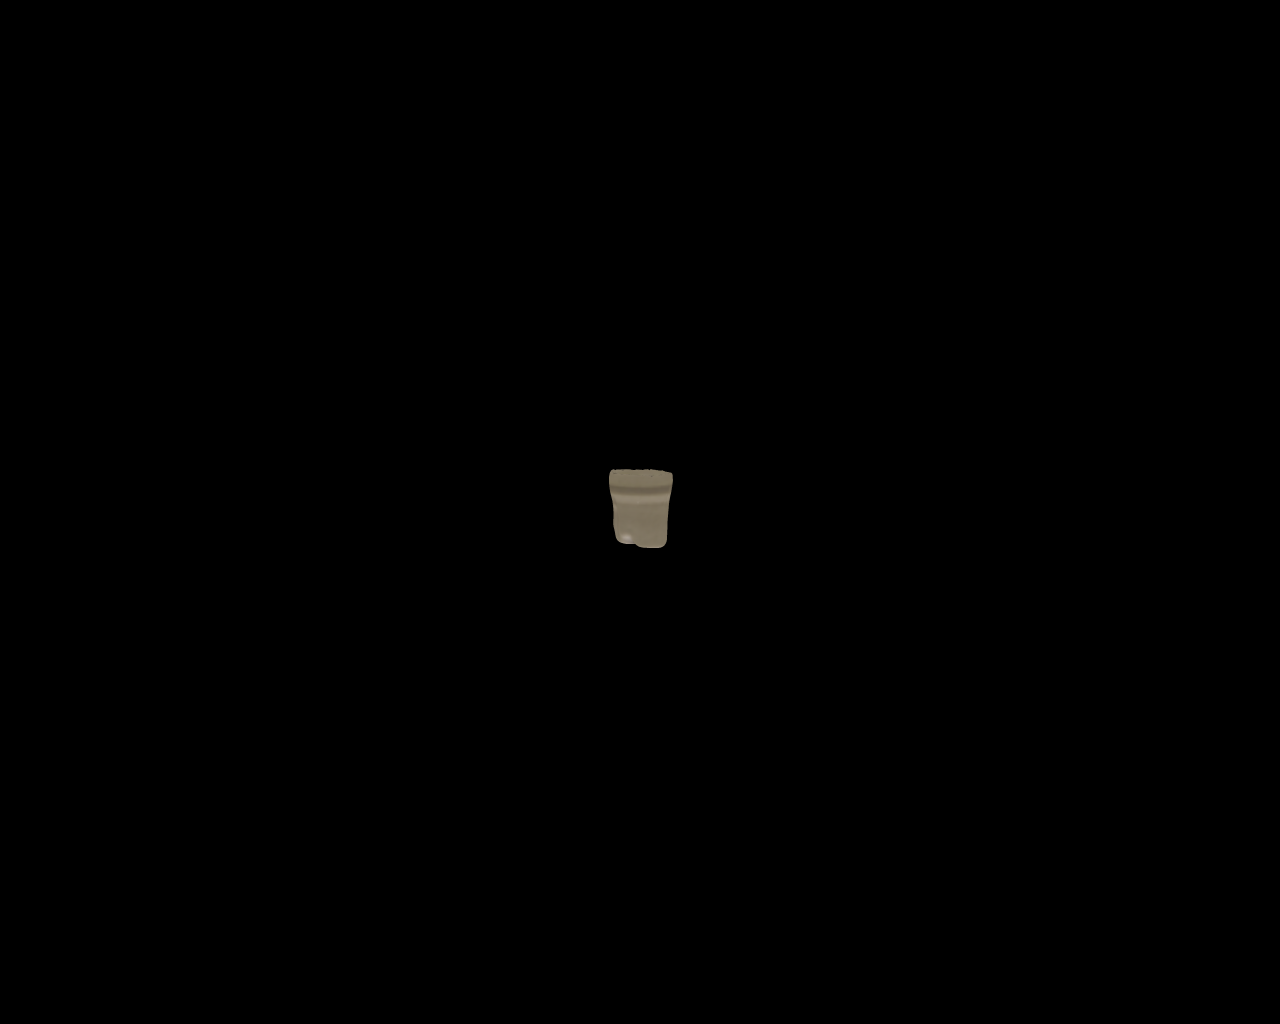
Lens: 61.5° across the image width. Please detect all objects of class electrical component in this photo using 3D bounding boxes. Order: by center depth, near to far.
[{"bbox_3d":[0.001,-0.003,0.650,0.040,0.046,0.040,0,7,0],"label":"electrical component"}]
